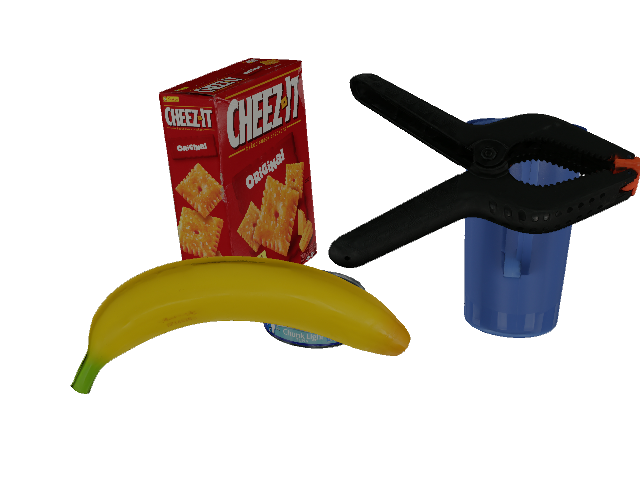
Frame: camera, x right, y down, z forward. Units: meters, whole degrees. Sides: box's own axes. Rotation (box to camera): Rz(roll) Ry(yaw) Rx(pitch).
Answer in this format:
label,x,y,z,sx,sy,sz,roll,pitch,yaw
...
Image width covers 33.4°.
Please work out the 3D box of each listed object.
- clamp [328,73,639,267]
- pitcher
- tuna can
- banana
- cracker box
label,x,y,z,sx,sy,sz,roll,pitch,yaw
clamp,0.107,-0.040,0.723,0.210,0.164,0.036,8,-33,11
pitcher,0.223,-0.015,1.209,0.149,0.243,0.145,-8,17,-33
tuna can,-0.006,0.056,0.888,0.086,0.034,0.086,3,22,-1
banana,-0.046,0.041,0.615,0.197,0.069,0.037,-5,20,-7
cracker box,-0.072,-0.058,1.049,0.072,0.214,0.164,7,23,27
